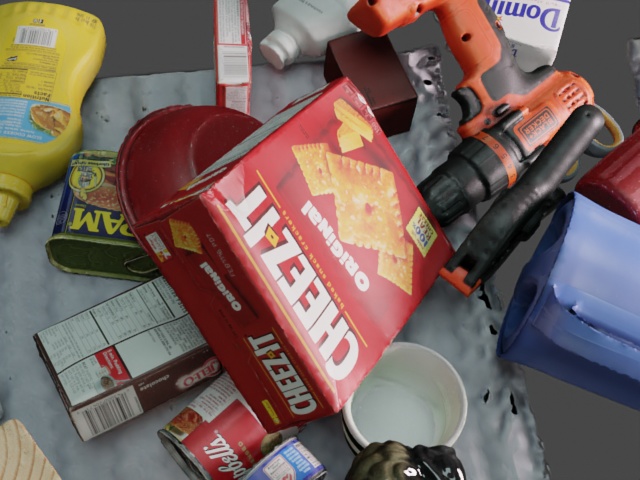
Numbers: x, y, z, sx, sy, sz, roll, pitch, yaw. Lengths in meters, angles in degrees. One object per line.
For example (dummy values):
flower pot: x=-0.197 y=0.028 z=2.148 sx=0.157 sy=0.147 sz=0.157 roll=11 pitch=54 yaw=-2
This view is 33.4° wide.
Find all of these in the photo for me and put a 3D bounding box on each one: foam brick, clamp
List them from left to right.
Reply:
foam brick: x=0.041 y=-0.129 z=0.893 sx=0.053 sy=0.051 sz=0.078 roll=-17 pitch=67 yaw=-11
clamp: x=0.151 y=-0.018 z=0.813 sx=0.039 sy=0.120 sz=0.171 roll=38 pitch=72 yaw=23

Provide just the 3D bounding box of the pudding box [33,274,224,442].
pudding box: x=-0.138 y=0.081 z=0.769 sx=0.113 sy=0.039 sz=0.090 roll=-24 pitch=43 yaw=-17

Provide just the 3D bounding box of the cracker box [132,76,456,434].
cracker box: x=-0.005 y=0.001 z=0.732 sx=0.164 sy=0.072 sz=0.213 roll=58 pitch=38 yaw=-11

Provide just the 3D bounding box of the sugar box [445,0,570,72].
sugar box: x=0.178 y=-0.229 z=0.946 sx=0.093 sy=0.048 sz=0.176 roll=18 pitch=57 yaw=4

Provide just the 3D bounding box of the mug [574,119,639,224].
mug: x=0.263 y=-0.029 z=0.849 sx=0.081 sy=0.093 sz=0.117 roll=-38 pitch=108 yaw=-15

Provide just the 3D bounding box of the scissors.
scissors: x=0.162 y=-0.118 z=0.916 sx=0.202 sy=0.016 sz=0.096 roll=31 pitch=66 yaw=11

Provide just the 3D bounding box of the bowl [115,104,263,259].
bowl: x=-0.069 y=-0.042 z=0.802 sx=0.161 sy=0.055 sz=0.162 roll=17 pitch=58 yaw=-29

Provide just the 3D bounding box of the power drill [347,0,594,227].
power drill: x=0.104 y=-0.125 z=0.841 sx=0.184 sy=0.057 sz=0.187 roll=-38 pitch=97 yaw=-18

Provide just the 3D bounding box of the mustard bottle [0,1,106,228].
mustard bottle: x=-0.235 y=-0.098 z=0.853 sx=0.096 sy=0.058 sz=0.191 roll=7 pitch=64 yaw=0

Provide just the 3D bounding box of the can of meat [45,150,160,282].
can of meat: x=-0.151 y=-0.019 z=0.823 sx=0.102 sy=0.057 sz=0.084 roll=7 pitch=61 yaw=-2

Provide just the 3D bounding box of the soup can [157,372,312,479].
soup can: x=-0.054 y=0.127 z=0.752 sx=0.102 sy=0.068 sz=0.068 roll=-40 pitch=73 yaw=-20

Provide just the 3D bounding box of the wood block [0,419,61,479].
wood block: x=-0.176 y=0.193 z=0.635 sx=0.090 sy=0.206 sz=0.091 roll=-35 pitch=71 yaw=-19

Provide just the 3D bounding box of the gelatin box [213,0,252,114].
gelatin box: x=-0.072 y=-0.145 z=0.880 sx=0.030 sy=0.073 sz=0.089 roll=-1 pitch=64 yaw=-6

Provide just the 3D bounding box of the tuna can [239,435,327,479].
tuna can: x=-0.035 y=0.174 z=0.721 sx=0.086 sy=0.086 sz=0.034 roll=-41 pitch=75 yaw=-20

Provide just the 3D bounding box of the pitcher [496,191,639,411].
pitcher: x=0.258 y=0.074 z=0.763 sx=0.243 sy=0.145 sz=0.149 roll=24 pitch=62 yaw=4

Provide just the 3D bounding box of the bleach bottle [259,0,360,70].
bleach bottle: x=0.036 y=-0.245 z=0.940 sx=0.103 sy=0.068 sz=0.250 roll=32 pitch=70 yaw=34
